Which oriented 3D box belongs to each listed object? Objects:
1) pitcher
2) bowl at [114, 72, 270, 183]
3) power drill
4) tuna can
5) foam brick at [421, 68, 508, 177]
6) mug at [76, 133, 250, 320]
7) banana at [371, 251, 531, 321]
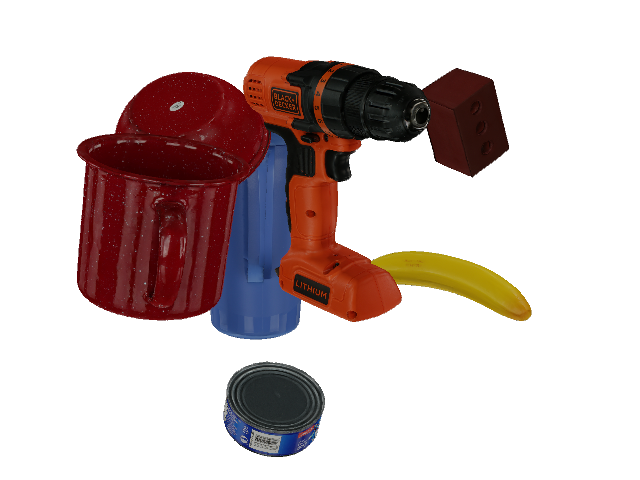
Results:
[{"bbox_3d":[-0.076,-0.009,1.255,0.145,0.243,0.148,13,19,39],"label":"pitcher"},{"bbox_3d":[-0.130,-0.109,1.012,0.162,0.162,0.055,0,-40,11],"label":"bowl"},{"bbox_3d":[0.016,-0.039,0.786,0.057,0.188,0.185,-18,24,-32],"label":"power drill"},{"bbox_3d":[-0.041,0.146,0.926,0.086,0.034,0.086,8,35,-6],"label":"tuna can"},{"bbox_3d":[0.131,-0.109,0.977,0.053,0.078,0.051,-36,37,-19],"label":"foam brick"},{"bbox_3d":[-0.087,-0.004,0.576,0.093,0.081,0.117,3,19,-18],"label":"mug"},{"bbox_3d":[0.129,0.044,1.114,0.198,0.037,0.069,9,47,23],"label":"banana"}]
